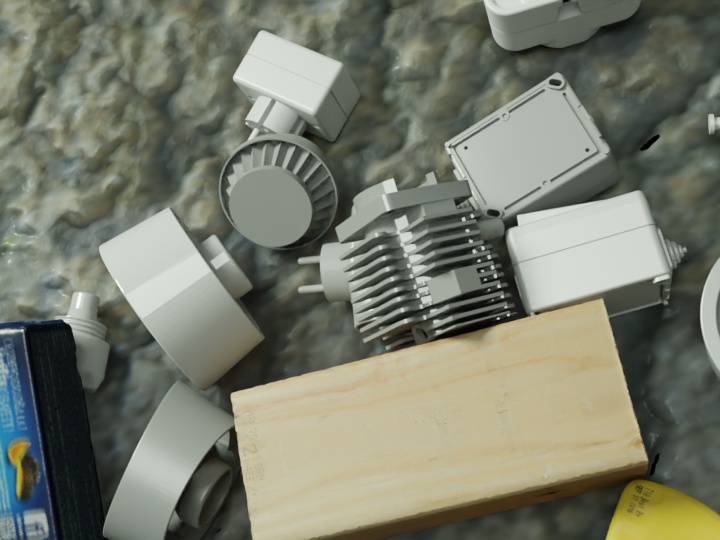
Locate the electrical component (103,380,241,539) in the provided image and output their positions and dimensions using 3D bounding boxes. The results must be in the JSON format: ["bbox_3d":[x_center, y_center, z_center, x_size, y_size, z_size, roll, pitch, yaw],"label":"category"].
[{"bbox_3d":[-0.110,0.118,0.627,0.064,0.099,0.099,25,81,14],"label":"electrical component"}]

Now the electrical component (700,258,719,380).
[{"bbox_3d":[0.238,0.032,0.579,0.108,0.060,0.108,-4,73,13],"label":"electrical component"}]

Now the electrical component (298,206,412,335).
[{"bbox_3d":[0.000,0.000,0.660,0.079,0.044,0.077,-6,72,13],"label":"electrical component"}]

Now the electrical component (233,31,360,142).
[{"bbox_3d":[-0.050,-0.104,0.703,0.066,0.047,0.076,26,82,20],"label":"electrical component"}]

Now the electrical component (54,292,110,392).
[{"bbox_3d":[-0.183,0.046,0.695,0.043,0.043,0.062,3,73,16],"label":"electrical component"}]

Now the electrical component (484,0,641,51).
[{"bbox_3d":[0.125,-0.178,0.673,0.095,0.059,0.053,-15,70,10],"label":"electrical component"}]

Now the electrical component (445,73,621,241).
[{"bbox_3d":[0.100,-0.060,0.647,0.096,0.061,0.061,-32,68,12],"label":"electrical component"}]

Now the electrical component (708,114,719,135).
[{"bbox_3d":[0.244,-0.088,0.625,0.078,0.040,0.040,-3,73,14],"label":"electrical component"}]

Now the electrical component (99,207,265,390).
[{"bbox_3d":[-0.101,0.012,0.652,0.060,0.108,0.108,-36,68,-4],"label":"electrical component"}]

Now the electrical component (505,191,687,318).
[{"bbox_3d":[0.136,-0.007,0.617,0.096,0.061,0.061,-17,70,9],"label":"electrical component"}]
